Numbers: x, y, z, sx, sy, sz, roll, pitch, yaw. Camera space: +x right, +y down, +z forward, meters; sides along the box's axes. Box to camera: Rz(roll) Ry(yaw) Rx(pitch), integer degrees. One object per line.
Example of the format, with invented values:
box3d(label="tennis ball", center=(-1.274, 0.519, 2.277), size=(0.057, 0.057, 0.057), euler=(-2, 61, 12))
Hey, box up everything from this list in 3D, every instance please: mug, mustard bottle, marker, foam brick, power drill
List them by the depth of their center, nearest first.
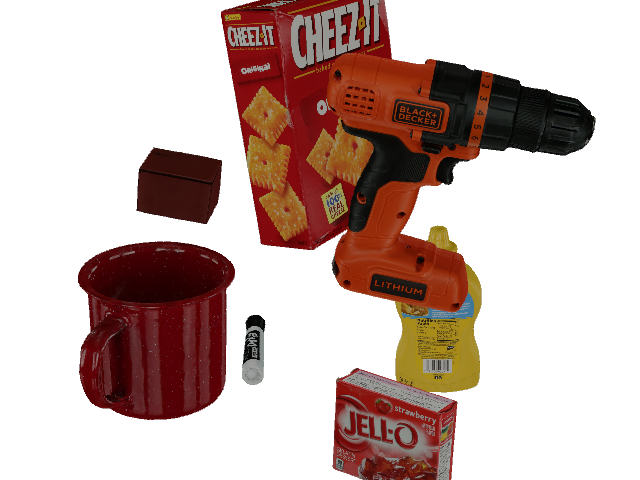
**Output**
box3d(label="mug", center=(-0.103, 0.060, 0.642), size=(0.093, 0.081, 0.117), euler=(11, 25, 21))
box3d(label="power drill", center=(0.088, -0.039, 0.773), size=(0.184, 0.188, 0.057), euler=(13, 35, 6))
box3d(label="marker", center=(-0.060, 0.097, 0.973), size=(0.020, 0.020, 0.121), euler=(0, 18, -2))
box3d(label="foam brick", center=(-0.146, -0.057, 1.108), size=(0.078, 0.051, 0.053), euler=(11, 31, 4))
box3d(label="mustard bottle", center=(0.131, 0.075, 1.192), size=(0.096, 0.192, 0.058), euler=(1, 24, 7))

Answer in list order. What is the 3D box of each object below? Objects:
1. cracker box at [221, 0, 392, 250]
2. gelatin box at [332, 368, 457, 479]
box3d(label="cracker box", center=(0.003, -0.119, 0.975), size=(0.072, 0.214, 0.163), euler=(7, 24, 37))
box3d(label="gelatin box", center=(0.051, 0.140, 0.766), size=(0.089, 0.073, 0.030), euler=(14, 21, 33))
